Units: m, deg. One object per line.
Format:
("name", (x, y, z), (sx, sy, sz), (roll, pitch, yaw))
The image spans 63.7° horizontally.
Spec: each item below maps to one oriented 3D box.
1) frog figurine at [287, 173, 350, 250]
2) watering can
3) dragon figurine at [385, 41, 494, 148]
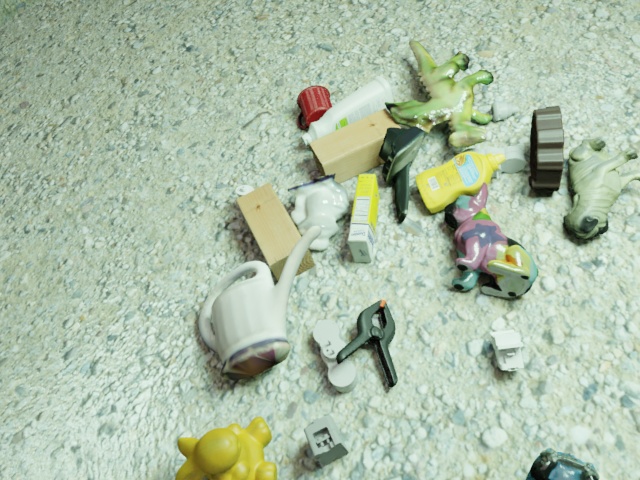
("frog figurine", (0.004, -0.059, 1.168), (0.137, 0.122, 0.159), (-14, 90, -5))
("watering can", (-0.112, 0.132, 0.999), (0.344, 0.103, 0.229), (-34, 56, 24))
("dragon figurine", (0.267, -0.352, 1.243), (0.245, 0.119, 0.417), (-24, 53, -22))
